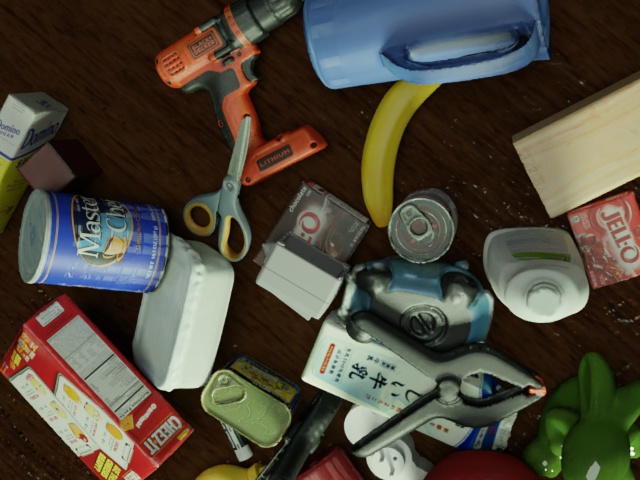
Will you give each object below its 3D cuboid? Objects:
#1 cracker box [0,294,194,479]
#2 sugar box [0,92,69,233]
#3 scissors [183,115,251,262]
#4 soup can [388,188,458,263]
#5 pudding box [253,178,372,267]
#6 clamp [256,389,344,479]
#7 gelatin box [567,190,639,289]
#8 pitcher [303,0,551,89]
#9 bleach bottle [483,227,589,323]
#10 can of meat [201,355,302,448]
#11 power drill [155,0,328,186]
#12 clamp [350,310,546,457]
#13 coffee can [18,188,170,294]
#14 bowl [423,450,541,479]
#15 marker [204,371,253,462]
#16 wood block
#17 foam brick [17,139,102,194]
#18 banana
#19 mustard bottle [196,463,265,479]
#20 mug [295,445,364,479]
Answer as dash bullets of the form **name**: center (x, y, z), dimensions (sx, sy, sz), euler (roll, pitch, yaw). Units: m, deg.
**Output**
- **cracker box**: center (-0.259, 0.180, 1.219), dimensions (0.213, 0.072, 0.164), euler (46, 145, 0)
- **sugar box**: center (-0.360, -0.084, 1.224), dimensions (0.048, 0.093, 0.176), euler (35, 104, 3)
- **scissors**: center (-0.113, -0.062, 1.175), dimensions (0.096, 0.016, 0.202), euler (18, 132, 22)
- **soup can**: center (0.112, -0.018, 1.139), dimensions (0.068, 0.102, 0.068), euler (2, 100, 10)
- **pudding box**: center (-0.008, 0.002, 1.198), dimensions (0.090, 0.039, 0.113), euler (34, 104, 4)
- **clamp**: center (-0.027, 0.231, 1.202), dimensions (0.039, 0.171, 0.120), euler (43, 143, -5)
- **gelatin box**: center (0.313, -0.001, 1.141), dimensions (0.073, 0.030, 0.089), euler (-19, 95, 13)
- **pitcher**: center (0.110, -0.221, 1.086), dimensions (0.243, 0.149, 0.145), euler (-9, 91, 16)
- **bleach bottle**: center (0.209, 0.037, 1.053), dimensions (0.103, 0.250, 0.068), euler (-3, 98, 11)
- **can of meat**: center (-0.075, 0.180, 1.216), dimensions (0.102, 0.084, 0.057), euler (31, 103, 4)
- **power drill**: center (-0.067, -0.168, 1.174), dimensions (0.185, 0.057, 0.187), euler (-28, 90, 17)
- **clamp**: center (0.127, 0.161, 1.118), dimensions (0.210, 0.036, 0.165), euler (7, 108, 1)
- **coffee can**: center (-0.250, 0.003, 1.179), dimensions (0.140, 0.103, 0.103), euler (8, 103, -29)
- **bowl**: center (0.177, 0.269, 1.154), dimensions (0.162, 0.162, 0.055), euler (2, 59, 10)
- **marker**: center (-0.113, 0.204, 1.261), dimensions (0.020, 0.020, 0.121), euler (-25, 94, 13)
- **wood block**: center (0.310, -0.112, 1.093), dimensions (0.206, 0.090, 0.090), euler (-27, 94, 13)
- **foam brick**: center (-0.296, -0.080, 1.221), dimensions (0.053, 0.078, 0.051), euler (-40, 88, 13)
- **banana**: center (0.085, -0.112, 1.163), dimensions (0.069, 0.037, 0.198), euler (28, 103, 7)
- **mustard bottle**: center (-0.121, 0.321, 1.261), dimensions (0.192, 0.058, 0.096), euler (-38, 92, 14)
- **mug**: center (0.002, 0.295, 1.213), dimensions (0.117, 0.093, 0.081), euler (-34, 86, -17)
